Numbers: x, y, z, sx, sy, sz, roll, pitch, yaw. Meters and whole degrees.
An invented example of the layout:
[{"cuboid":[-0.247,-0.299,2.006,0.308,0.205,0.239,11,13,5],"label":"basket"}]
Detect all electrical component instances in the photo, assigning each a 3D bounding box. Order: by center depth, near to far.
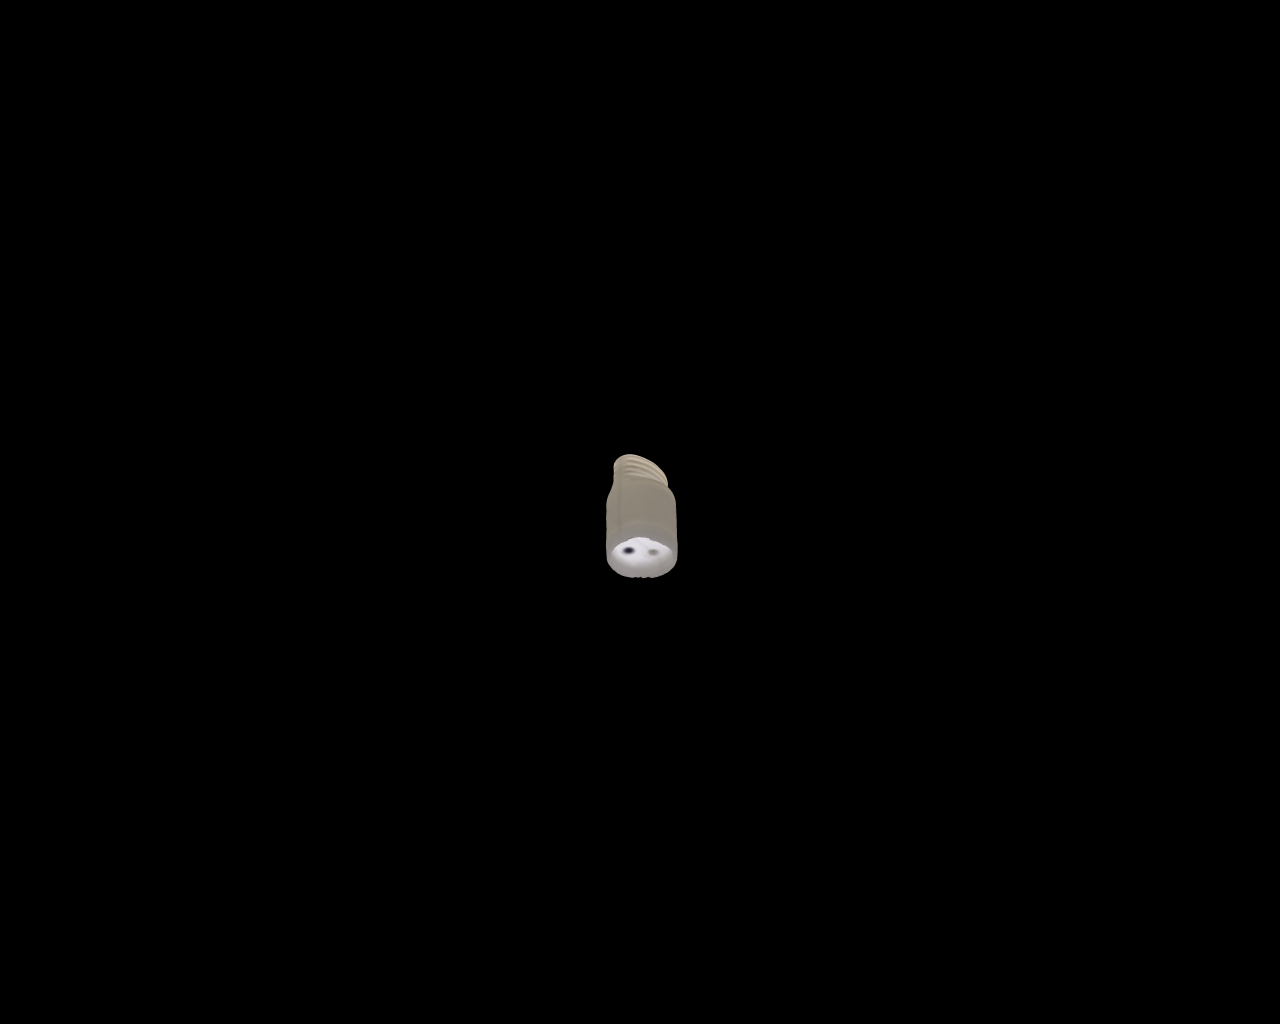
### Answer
[{"cuboid":[0.001,-0.003,0.650,0.043,0.081,0.043,0,-39,0],"label":"electrical component"}]
